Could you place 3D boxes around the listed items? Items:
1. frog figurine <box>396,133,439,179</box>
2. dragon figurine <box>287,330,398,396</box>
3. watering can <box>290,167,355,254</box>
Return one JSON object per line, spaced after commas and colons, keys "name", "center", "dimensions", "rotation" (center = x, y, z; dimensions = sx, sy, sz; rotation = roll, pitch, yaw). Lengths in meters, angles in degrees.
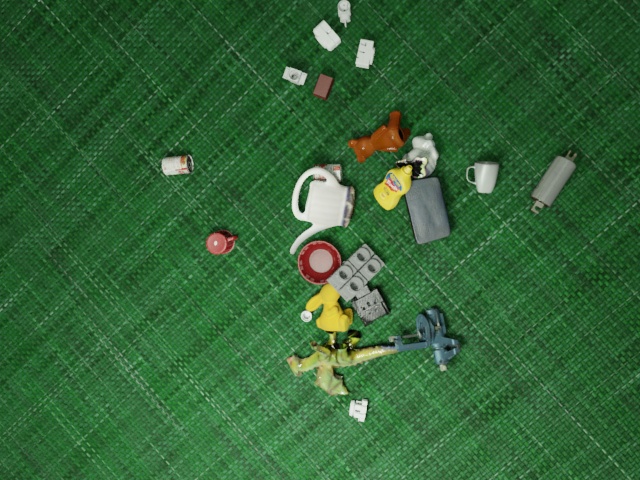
{"name": "frog figurine", "center": [0.355, -0.296, 1.817], "dimensions": [0.121, 0.163, 0.136], "rotation": [47, 139, -17]}
{"name": "dragon figurine", "center": [0.076, 0.463, 1.894], "dimensions": [0.410, 0.124, 0.239], "rotation": [9, 111, 8]}
{"name": "watering can", "center": [0.006, -0.094, 1.866], "dimensions": [0.224, 0.106, 0.341], "rotation": [9, 113, -1]}
